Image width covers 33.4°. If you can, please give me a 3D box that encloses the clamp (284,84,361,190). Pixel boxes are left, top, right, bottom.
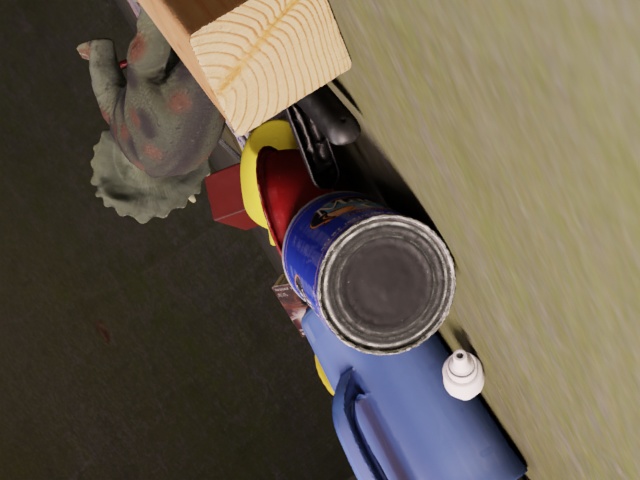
[{"bbox_3d":[-0.021,-0.119,0.828,0.171,0.039,0.120,62,161,19],"label":"clamp"}]

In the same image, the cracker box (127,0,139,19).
[{"bbox_3d":[-0.166,-0.254,1.227,0.214,0.072,0.164,55,175,36],"label":"cracker box"}]

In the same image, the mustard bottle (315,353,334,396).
[{"bbox_3d":[0.061,0.191,1.278,0.096,0.058,0.191,53,180,39],"label":"mustard bottle"}]

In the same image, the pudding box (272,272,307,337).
[{"bbox_3d":[0.008,0.077,1.382,0.090,0.114,0.039,60,-141,-27],"label":"pudding box"}]

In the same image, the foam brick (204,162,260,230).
[{"bbox_3d":[-0.082,-0.046,1.157,0.078,0.051,0.053,21,-126,-66],"label":"foam brick"}]

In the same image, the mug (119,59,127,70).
[{"bbox_3d":[-0.197,-0.157,1.229,0.117,0.081,0.093,58,178,-26],"label":"mug"}]

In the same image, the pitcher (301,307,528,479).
[{"bbox_3d":[0.076,0.155,1.020,0.243,0.145,0.149,60,175,13],"label":"pitcher"}]

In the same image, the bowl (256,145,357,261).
[{"bbox_3d":[0.004,-0.019,0.947,0.162,0.055,0.162,58,-162,-32],"label":"bowl"}]

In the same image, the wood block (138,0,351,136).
[{"bbox_3d":[-0.075,-0.177,0.732,0.206,0.091,0.090,54,173,42],"label":"wood block"}]

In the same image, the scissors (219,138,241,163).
[{"bbox_3d":[-0.040,-0.051,1.266,0.096,0.016,0.201,25,165,43],"label":"scissors"}]

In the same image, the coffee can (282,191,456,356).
[{"bbox_3d":[0.033,0.021,0.818,0.103,0.102,0.140,59,175,-14],"label":"coffee can"}]

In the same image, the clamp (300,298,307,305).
[{"bbox_3d":[-0.008,0.001,1.156,0.165,0.036,0.210,-138,34,-65],"label":"clamp"}]

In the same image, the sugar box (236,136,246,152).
[{"bbox_3d":[-0.063,-0.094,1.350,0.093,0.048,0.176,55,175,27],"label":"sugar box"}]
